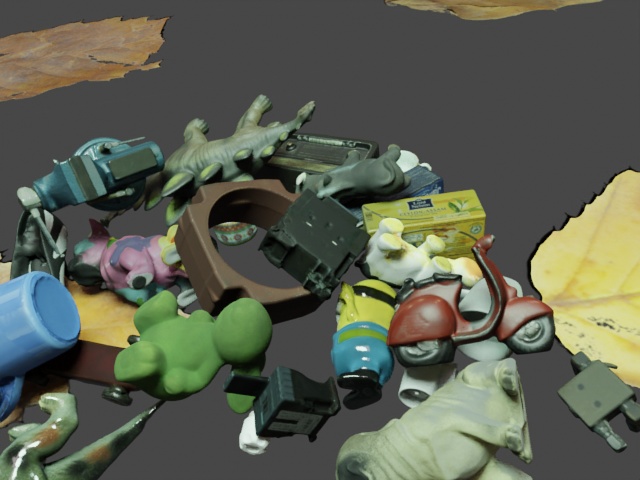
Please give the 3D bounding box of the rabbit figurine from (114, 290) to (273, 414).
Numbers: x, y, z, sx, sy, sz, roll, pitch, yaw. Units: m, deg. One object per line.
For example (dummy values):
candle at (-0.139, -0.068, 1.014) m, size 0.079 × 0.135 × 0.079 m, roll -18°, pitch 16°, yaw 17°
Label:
rabbit figurine at (-0.126, 0.135, 0.634) m, size 0.170 × 0.159 × 0.121 m, roll -22°, pitch 28°, yaw 20°

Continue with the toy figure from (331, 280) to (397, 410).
toy figure at (0.059, 0.124, 0.675) m, size 0.089 × 0.082 × 0.180 m, roll 12°, pitch 33°, yaw -5°

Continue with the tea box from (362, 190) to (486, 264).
tea box at (0.152, -0.009, 0.799) m, size 0.170 × 0.098 × 0.068 m, roll -7°, pitch 40°, yaw 0°

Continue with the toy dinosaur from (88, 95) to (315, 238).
toy dinosaur at (-0.208, -0.121, 0.927) m, size 0.472 × 0.105 × 0.199 m, roll -22°, pitch 36°, yaw 24°

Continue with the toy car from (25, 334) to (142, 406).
toy car at (-0.311, 0.163, 0.721) m, size 0.202 × 0.053 × 0.089 m, roll 4°, pitch 62°, yaw 18°

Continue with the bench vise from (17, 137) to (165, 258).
bench vise at (-0.369, -0.086, 0.851) m, size 0.223 × 0.128 × 0.241 m, roll -43°, pitch 21°, yaw -31°

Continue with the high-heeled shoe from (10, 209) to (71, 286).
high-heeled shoe at (-0.436, 0.063, 0.791) m, size 0.086 × 0.145 × 0.249 m, roll -5°, pitch 39°, yaw 6°

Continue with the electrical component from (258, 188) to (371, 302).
electrical component at (-0.001, -0.002, 0.717) m, size 0.115 × 0.058 × 0.134 m, roll 37°, pitch 43°, yaw -1°

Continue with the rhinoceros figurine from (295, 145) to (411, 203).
rhinoceros figurine at (0.048, -0.087, 0.830) m, size 0.190 × 0.073 × 0.112 m, roll -5°, pitch 30°, yaw 38°

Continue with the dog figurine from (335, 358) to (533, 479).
dog figurine at (0.118, 0.196, 0.570) m, size 0.191 × 0.121 × 0.172 m, roll -9°, pitch 13°, yaw 23°

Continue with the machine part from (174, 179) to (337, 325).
machine part at (-0.085, 0.017, 0.752) m, size 0.201 × 0.087 × 0.201 m, roll -9°, pitch 59°, yaw -39°

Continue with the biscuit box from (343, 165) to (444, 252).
biscuit box at (0.113, -0.051, 0.886) m, size 0.203 × 0.059 × 0.063 m, roll -28°, pitch 42°, yaw -21°

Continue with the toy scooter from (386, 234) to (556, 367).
toy scooter at (0.159, 0.068, 0.603) m, size 0.184 × 0.075 × 0.135 m, roll -12°, pitch 77°, yaw 16°

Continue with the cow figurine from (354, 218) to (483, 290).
cow figurine at (0.137, 0.044, 0.746) m, size 0.167 × 0.098 × 0.068 m, roll 23°, pitch 38°, yaw -12°

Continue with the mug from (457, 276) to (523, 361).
mug at (0.210, 0.091, 0.693) m, size 0.110 × 0.080 × 0.107 m, roll 12°, pitch 34°, yaw 31°

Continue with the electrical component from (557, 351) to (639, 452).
electrical component at (0.317, 0.174, 0.597) m, size 0.078 × 0.045 × 0.102 m, roll -46°, pitch 43°, yaw 1°

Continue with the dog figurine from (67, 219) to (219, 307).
dog figurine at (-0.282, 0.024, 0.841) m, size 0.191 × 0.108 × 0.219 m, roll -36°, pitch 44°, yaw -27°

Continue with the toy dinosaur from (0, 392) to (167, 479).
toy dinosaur at (-0.361, 0.278, 0.556) m, size 0.405 × 0.131 × 0.192 m, roll -10°, pitch 56°, yaw -11°

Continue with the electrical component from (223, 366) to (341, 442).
electrical component at (-0.045, 0.179, 0.596) m, size 0.119 × 0.074 × 0.048 m, roll 19°, pitch 32°, yaw -26°

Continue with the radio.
radio at (-0.007, -0.136, 0.997) m, size 0.230 × 0.073 × 0.131 m, roll 14°, pitch 45°, yaw 25°
